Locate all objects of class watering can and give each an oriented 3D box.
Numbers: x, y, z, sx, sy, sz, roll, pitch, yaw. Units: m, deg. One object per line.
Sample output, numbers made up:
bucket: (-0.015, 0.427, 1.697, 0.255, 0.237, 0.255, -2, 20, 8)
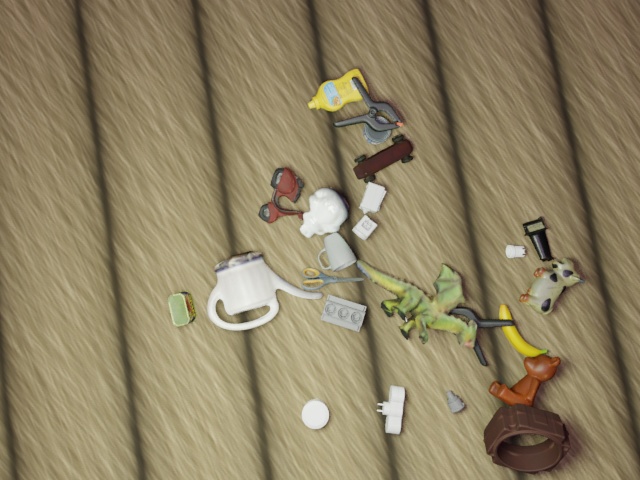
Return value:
watering can: (-0.179, 0.139, 1.566, 0.349, 0.103, 0.225, -17, 84, -16)

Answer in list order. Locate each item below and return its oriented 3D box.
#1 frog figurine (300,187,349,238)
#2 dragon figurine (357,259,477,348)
frog figurine: (0.005, -0.079, 1.574, 0.160, 0.123, 0.136, -34, 106, -14)
dragon figurine: (0.319, 0.166, 1.569, 0.244, 0.120, 0.415, -31, 73, -14)
